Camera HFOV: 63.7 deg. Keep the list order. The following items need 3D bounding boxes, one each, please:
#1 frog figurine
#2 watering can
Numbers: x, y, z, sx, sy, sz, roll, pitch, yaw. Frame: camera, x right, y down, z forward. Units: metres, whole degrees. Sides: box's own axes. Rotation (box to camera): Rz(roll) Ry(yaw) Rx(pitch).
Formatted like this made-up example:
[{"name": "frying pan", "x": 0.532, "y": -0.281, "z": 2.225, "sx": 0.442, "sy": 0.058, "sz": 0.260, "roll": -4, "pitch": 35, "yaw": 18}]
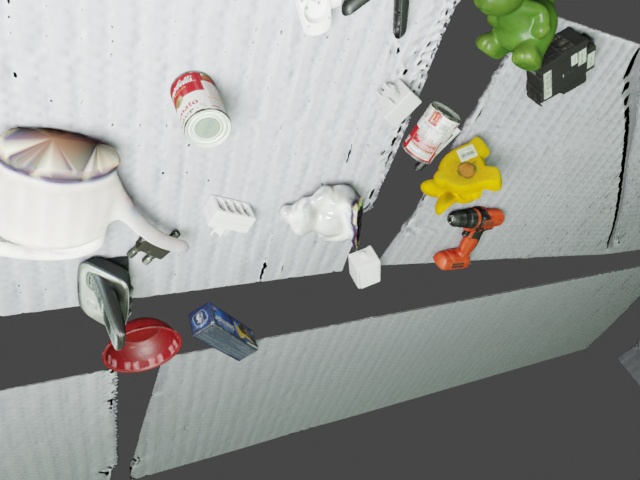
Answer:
[{"name": "frog figurine", "x": 0.003, "y": -0.052, "z": 1.029, "sx": 0.159, "sy": 0.125, "sz": 0.134, "roll": 8, "pitch": 152, "yaw": 12}, {"name": "watering can", "x": -0.350, "y": -0.055, "z": 0.774, "sx": 0.348, "sy": 0.106, "sz": 0.219, "roll": 1, "pitch": 133, "yaw": -32}]
